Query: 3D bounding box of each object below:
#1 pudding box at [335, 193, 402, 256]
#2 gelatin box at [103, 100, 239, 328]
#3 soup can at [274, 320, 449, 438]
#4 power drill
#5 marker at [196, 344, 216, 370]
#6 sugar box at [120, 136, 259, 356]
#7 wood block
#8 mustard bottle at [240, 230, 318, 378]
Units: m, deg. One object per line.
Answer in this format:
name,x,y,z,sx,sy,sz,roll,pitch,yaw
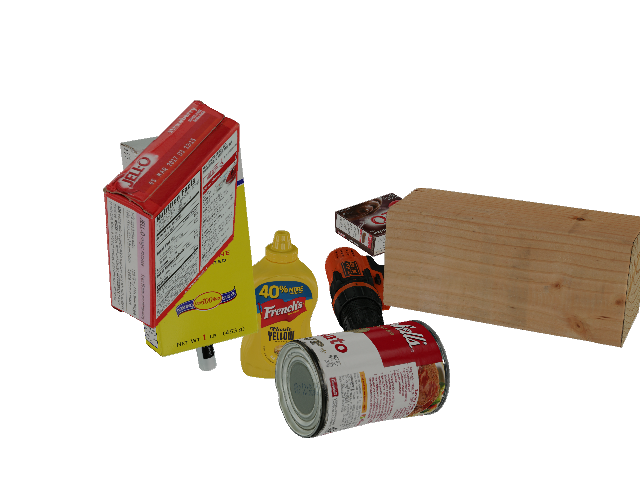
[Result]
pudding box,0.090,-0.024,1.530,0.113,0.039,0.090,-21,36,-31
gelatin box,-0.072,-0.012,0.517,0.030,0.089,0.073,26,52,15
soup can,0.028,0.095,0.735,0.102,0.068,0.069,-6,3,-30
power drill,0.104,0.056,1.167,0.187,0.057,0.184,-4,28,-7
marker,-0.127,0.082,1.121,0.020,0.121,0.020,-5,27,2
sugar box,-0.107,0.000,0.888,0.093,0.176,0.048,-13,20,-26
wood block,0.166,0.018,0.919,0.206,0.090,0.090,9,19,23
mustard bottle,-0.051,0.079,1.353,0.096,0.192,0.058,0,21,-8
